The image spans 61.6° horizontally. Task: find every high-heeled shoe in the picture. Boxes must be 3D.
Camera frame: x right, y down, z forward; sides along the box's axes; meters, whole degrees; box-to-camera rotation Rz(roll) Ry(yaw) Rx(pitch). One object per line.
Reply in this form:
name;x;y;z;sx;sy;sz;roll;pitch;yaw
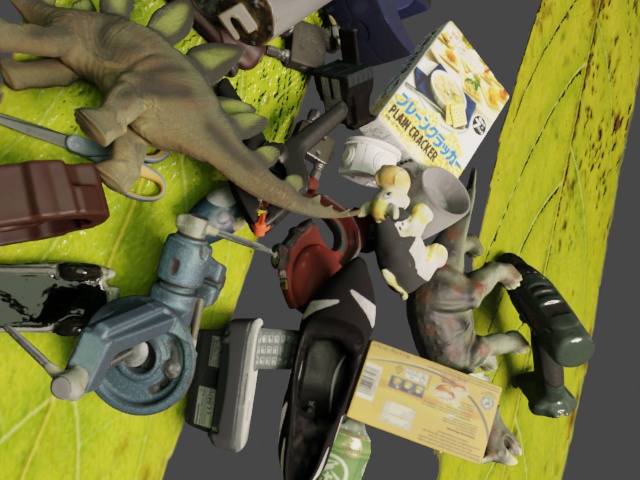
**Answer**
high-heeled shoe;0.003;0.148;0.593;0.086;0.145;0.248;14;111;7

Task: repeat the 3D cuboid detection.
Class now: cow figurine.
cow figurine;0.095;-0.008;0.687;0.098;0.068;0.167;-46;122;-29

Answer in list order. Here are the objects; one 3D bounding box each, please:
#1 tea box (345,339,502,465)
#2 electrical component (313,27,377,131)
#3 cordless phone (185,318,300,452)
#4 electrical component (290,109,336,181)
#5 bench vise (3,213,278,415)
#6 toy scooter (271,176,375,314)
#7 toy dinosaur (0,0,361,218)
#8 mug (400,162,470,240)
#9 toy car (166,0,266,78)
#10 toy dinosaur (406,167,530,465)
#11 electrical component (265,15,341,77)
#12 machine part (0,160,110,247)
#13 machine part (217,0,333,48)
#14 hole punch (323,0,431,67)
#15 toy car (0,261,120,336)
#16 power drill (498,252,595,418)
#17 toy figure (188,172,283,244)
tea box;0.121;0.194;0.657;0.170;0.068;0.098;22;79;-1
electrical component;0.032;-0.211;0.705;0.048;0.075;0.119;-31;131;-28
cordless phone;-0.061;0.170;0.654;0.184;0.089;0.146;15;78;-47
electrical component;-0.009;-0.129;0.729;0.063;0.021;0.094;26;73;-25
bench vise;-0.166;0.081;0.518;0.129;0.240;0.223;31;98;6
toy scooter;-0.001;-0.002;0.693;0.184;0.075;0.135;-47;110;-28
toy dinosaur;-0.167;-0.150;0.563;0.471;0.105;0.198;44;62;0
mug;0.136;-0.048;0.754;0.109;0.107;0.081;44;45;3
toy car;-0.146;-0.290;0.649;0.202;0.053;0.089;43;71;-21
toy dinosaur;0.187;0.105;0.773;0.192;0.131;0.404;-10;85;-30
electrical component;-0.018;-0.268;0.721;0.102;0.045;0.078;15;77;-27
machine part;-0.283;-0.029;0.487;0.179;0.179;0.056;-12;90;-29
machine part;-0.039;-0.294;0.631;0.079;0.079;0.243;53;51;-15
hole punch;0.071;-0.301;0.729;0.115;0.142;0.092;22;84;-35
toy car;-0.304;0.057;0.532;0.201;0.056;0.073;4;90;-32
power drill;0.340;0.150;0.832;0.086;0.232;0.207;-7;113;-4
toy figure;-0.089;-0.050;0.655;0.154;0.058;0.064;-37;83;-24
